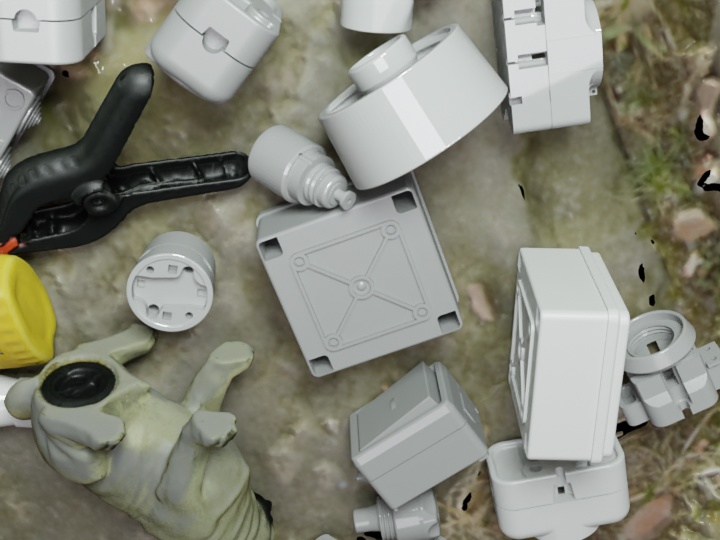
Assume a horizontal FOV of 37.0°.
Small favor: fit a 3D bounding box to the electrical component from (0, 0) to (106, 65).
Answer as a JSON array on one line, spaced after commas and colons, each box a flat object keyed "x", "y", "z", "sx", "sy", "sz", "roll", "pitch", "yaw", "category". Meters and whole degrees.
[{"x": -0.178, "y": -0.156, "z": 0.609, "sx": 0.054, "sy": 0.095, "sz": 0.059, "roll": 2, "pitch": 113, "yaw": -3, "category": "electrical component"}]

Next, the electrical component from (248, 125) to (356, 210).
[{"x": -0.035, "y": -0.060, "z": 0.670, "sx": 0.078, "sy": 0.040, "sz": 0.040, "roll": 33, "pitch": 116, "yaw": 30, "category": "electrical component"}]

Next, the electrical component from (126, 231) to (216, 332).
[{"x": -0.122, "y": 0.006, "z": 0.708, "sx": 0.055, "sy": 0.047, "sz": 0.055, "roll": -1, "pitch": 114, "yaw": -1, "category": "electrical component"}]

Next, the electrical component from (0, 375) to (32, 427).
[{"x": -0.241, "y": 0.091, "z": 0.745, "sx": 0.065, "sy": 0.044, "sz": 0.044, "roll": 4, "pitch": 113, "yaw": -9, "category": "electrical component"}]

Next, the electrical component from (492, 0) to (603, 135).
[{"x": 0.114, "y": -0.134, "z": 0.654, "sx": 0.056, "sy": 0.050, "sz": 0.089, "roll": -8, "pitch": 113, "yaw": 1, "category": "electrical component"}]

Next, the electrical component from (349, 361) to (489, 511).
[{"x": 0.032, "y": 0.116, "z": 0.754, "sx": 0.096, "sy": 0.061, "sz": 0.061, "roll": -33, "pitch": 111, "yaw": 12, "category": "electrical component"}]

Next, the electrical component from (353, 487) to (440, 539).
[{"x": 0.027, "y": 0.180, "z": 0.793, "sx": 0.062, "sy": 0.043, "sz": 0.043, "roll": -9, "pitch": 114, "yaw": 3, "category": "electrical component"}]

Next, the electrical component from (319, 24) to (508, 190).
[{"x": 0.026, "y": -0.103, "z": 0.637, "sx": 0.108, "sy": 0.108, "sz": 0.060, "roll": -32, "pitch": 105, "yaw": 11, "category": "electrical component"}]

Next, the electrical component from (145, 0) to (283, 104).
[{"x": -0.084, "y": -0.136, "z": 0.621, "sx": 0.054, "sy": 0.095, "sz": 0.059, "roll": 35, "pitch": 108, "yaw": -16, "category": "electrical component"}]

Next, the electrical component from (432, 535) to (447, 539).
[{"x": 0.048, "y": 0.230, "z": 0.815, "sx": 0.043, "sy": 0.043, "sz": 0.062, "roll": 23, "pitch": 110, "yaw": -12, "category": "electrical component"}]

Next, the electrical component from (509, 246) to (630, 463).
[{"x": 0.133, "y": 0.053, "z": 0.705, "sx": 0.056, "sy": 0.108, "sz": 0.108, "roll": 1, "pitch": 114, "yaw": 0, "category": "electrical component"}]

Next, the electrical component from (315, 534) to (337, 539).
[{"x": -0.062, "y": 0.253, "z": 0.815, "sx": 0.074, "sy": 0.052, "sz": 0.138, "roll": 35, "pitch": 108, "yaw": -16, "category": "electrical component"}]

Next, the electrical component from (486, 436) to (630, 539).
[{"x": 0.144, "y": 0.157, "z": 0.781, "sx": 0.095, "sy": 0.053, "sz": 0.059, "roll": -11, "pitch": 114, "yaw": 3, "category": "electrical component"}]

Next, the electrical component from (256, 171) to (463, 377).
[{"x": 0.000, "y": 0.000, "z": 0.705, "sx": 0.109, "sy": 0.056, "sz": 0.108, "roll": -19, "pitch": 113, "yaw": 6, "category": "electrical component"}]

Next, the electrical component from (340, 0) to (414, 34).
[{"x": 0.030, "y": -0.181, "z": 0.634, "sx": 0.079, "sy": 0.044, "sz": 0.077, "roll": 2, "pitch": 113, "yaw": -3, "category": "electrical component"}]

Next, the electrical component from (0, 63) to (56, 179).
[{"x": -0.249, "y": -0.102, "z": 0.656, "sx": 0.100, "sy": 0.048, "sz": 0.099, "roll": 31, "pitch": 110, "yaw": -17, "category": "electrical component"}]

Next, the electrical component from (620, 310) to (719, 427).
[{"x": 0.209, "y": 0.065, "z": 0.742, "sx": 0.078, "sy": 0.058, "sz": 0.057, "roll": -26, "pitch": 115, "yaw": 9, "category": "electrical component"}]
